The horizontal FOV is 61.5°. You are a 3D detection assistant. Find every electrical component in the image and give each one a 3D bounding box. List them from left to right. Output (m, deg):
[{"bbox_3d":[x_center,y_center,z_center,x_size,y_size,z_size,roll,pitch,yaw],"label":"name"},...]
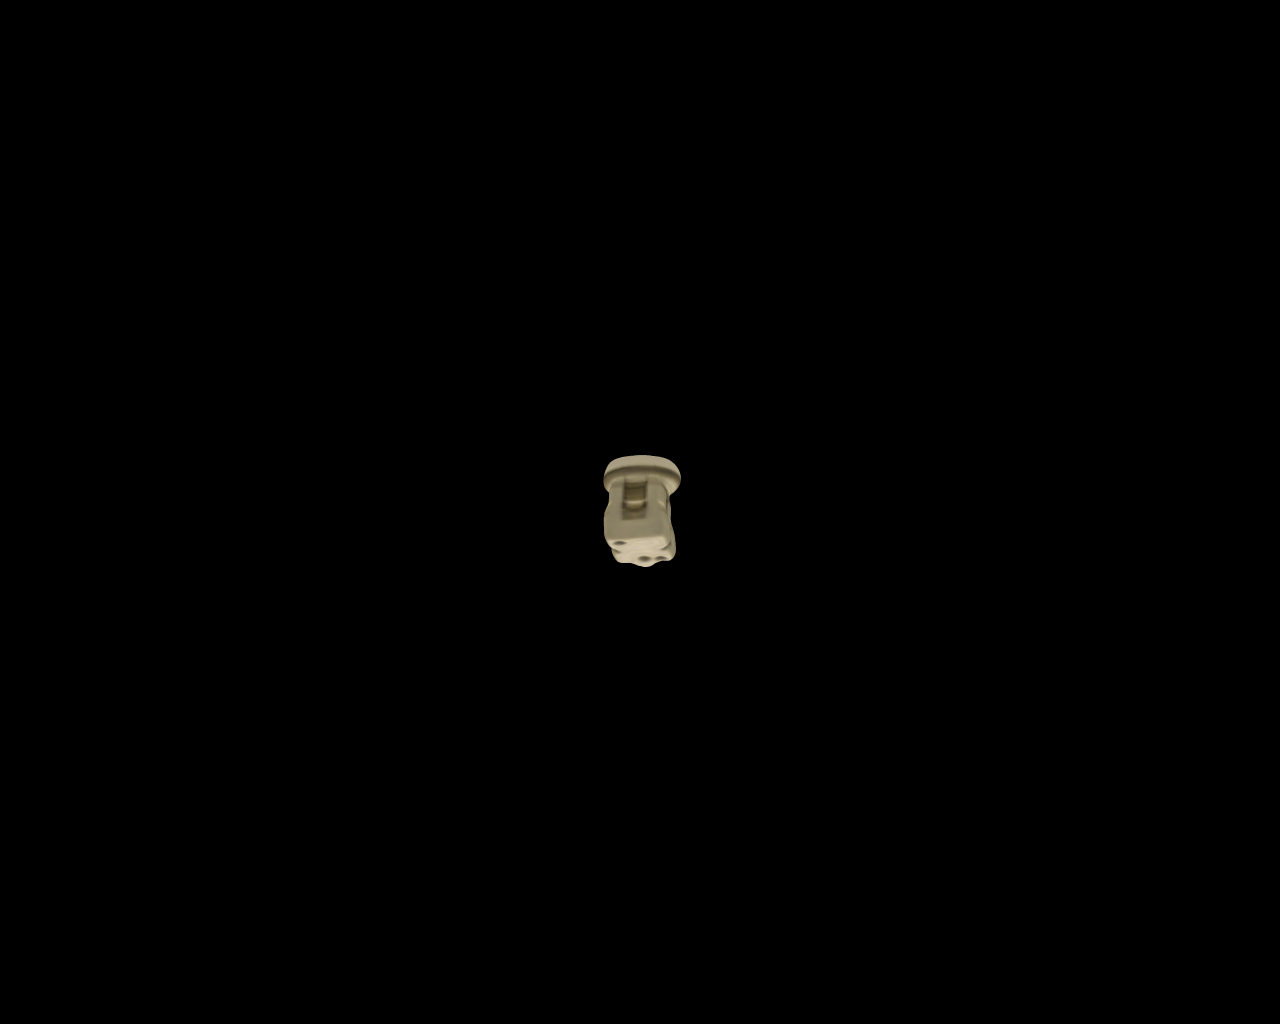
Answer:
[{"bbox_3d":[0.001,-0.003,0.650,0.048,0.055,0.066,-3,-22,7],"label":"electrical component"}]
